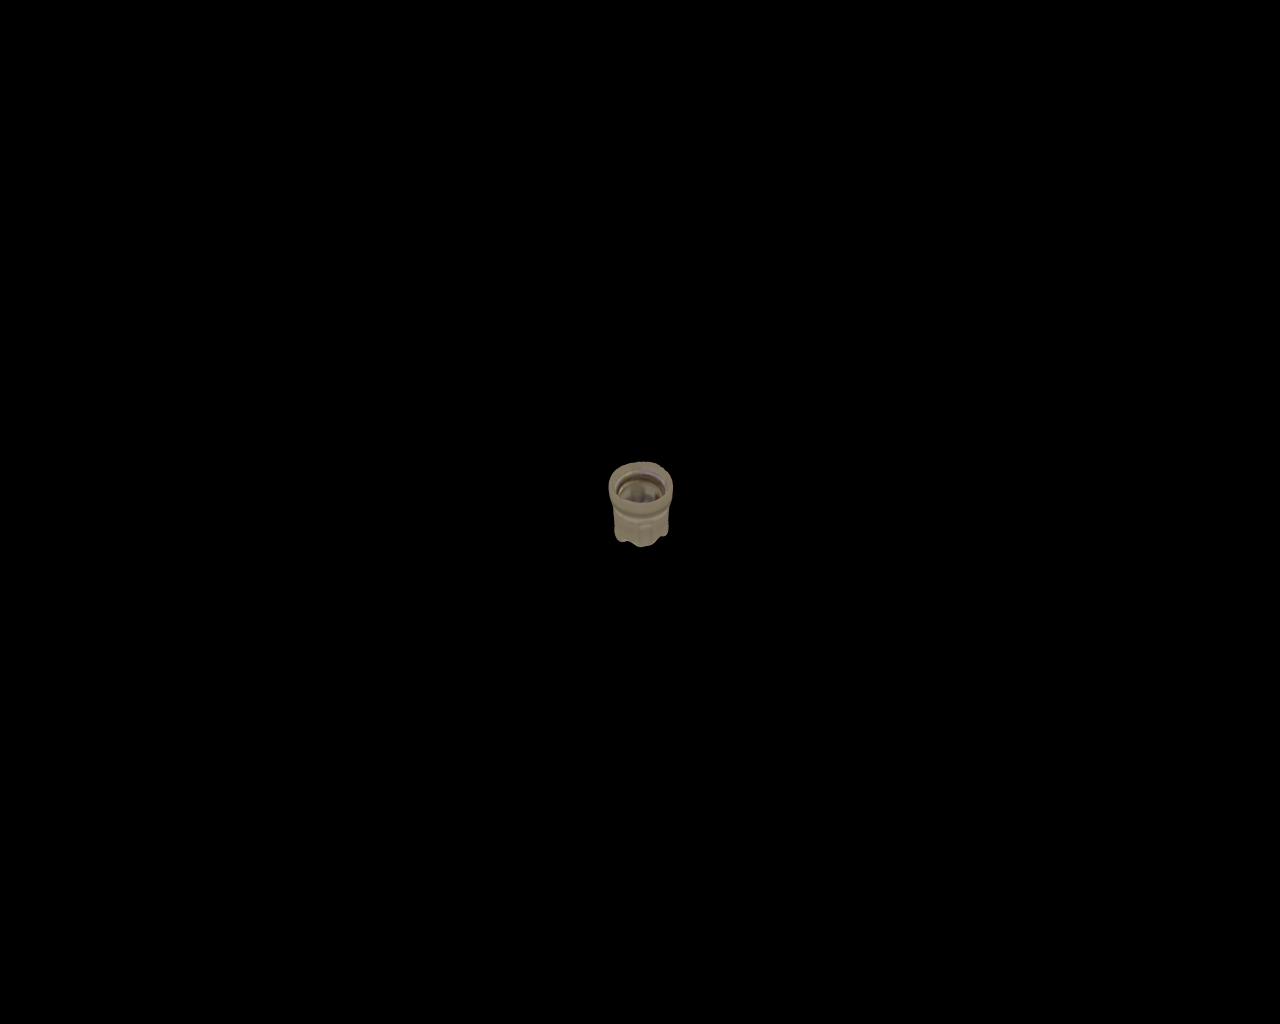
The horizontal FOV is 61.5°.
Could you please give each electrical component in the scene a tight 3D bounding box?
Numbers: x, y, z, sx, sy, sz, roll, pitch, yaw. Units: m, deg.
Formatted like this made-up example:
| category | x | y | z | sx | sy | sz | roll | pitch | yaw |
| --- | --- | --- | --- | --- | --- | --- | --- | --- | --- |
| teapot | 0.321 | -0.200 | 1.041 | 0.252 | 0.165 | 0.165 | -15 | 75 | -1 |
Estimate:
| category | x | y | z | sx | sy | sz | roll | pitch | yaw |
| --- | --- | --- | --- | --- | --- | --- | --- | --- | --- |
| electrical component | 0.001 | -0.003 | 0.650 | 0.040 | 0.040 | 0.046 | 0 | -44 | 0 |
